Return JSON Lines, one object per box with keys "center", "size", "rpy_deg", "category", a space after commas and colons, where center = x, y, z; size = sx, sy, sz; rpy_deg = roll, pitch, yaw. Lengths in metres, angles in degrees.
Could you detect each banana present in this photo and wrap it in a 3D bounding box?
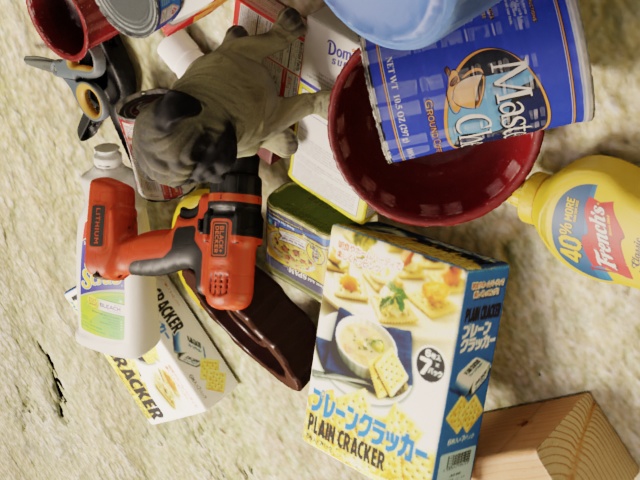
{"center": [-0.138, 0.005, 1.202], "size": [0.070, 0.037, 0.198], "rpy_deg": [41, 143, 20], "category": "banana"}

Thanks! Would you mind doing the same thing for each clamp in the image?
{"center": [-0.237, -0.158, 1.174], "size": [0.120, 0.039, 0.171], "rpy_deg": [18, 127, 32], "category": "clamp"}

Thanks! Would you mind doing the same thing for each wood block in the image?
{"center": [0.174, 0.215, 0.989], "size": [0.090, 0.090, 0.207], "rpy_deg": [56, 144, -5], "category": "wood block"}

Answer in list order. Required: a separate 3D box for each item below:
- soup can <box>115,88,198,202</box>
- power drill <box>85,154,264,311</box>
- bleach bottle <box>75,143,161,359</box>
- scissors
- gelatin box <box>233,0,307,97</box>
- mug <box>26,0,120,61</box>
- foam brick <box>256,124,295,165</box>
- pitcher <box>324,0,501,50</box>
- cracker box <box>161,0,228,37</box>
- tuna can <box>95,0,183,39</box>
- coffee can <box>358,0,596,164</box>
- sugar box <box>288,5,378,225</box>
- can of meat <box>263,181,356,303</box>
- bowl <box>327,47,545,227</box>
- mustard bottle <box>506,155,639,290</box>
{"center": [-0.170, -0.099, 1.124], "size": [0.069, 0.068, 0.102], "rpy_deg": [20, 133, 37], "category": "soup can"}
{"center": [-0.142, -0.026, 1.055], "size": [0.188, 0.057, 0.184], "rpy_deg": [1, 84, 29], "category": "power drill"}
{"center": [-0.238, 0.009, 1.212], "size": [0.103, 0.068, 0.251], "rpy_deg": [14, 120, 25], "category": "bleach bottle"}
{"center": [-0.278, -0.172, 1.175], "size": [0.202, 0.016, 0.096], "rpy_deg": [-2, 107, 56], "category": "scissors"}
{"center": [-0.038, -0.171, 0.950], "size": [0.089, 0.030, 0.073], "rpy_deg": [35, 139, 23], "category": "gelatin box"}
{"center": [-0.236, -0.247, 1.060], "size": [0.093, 0.081, 0.117], "rpy_deg": [5, 124, 46], "category": "mug"}
{"center": [-0.053, -0.120, 0.991], "size": [0.078, 0.051, 0.053], "rpy_deg": [39, 141, 19], "category": "foam brick"}
{"center": [0.096, -0.213, 0.582], "size": [0.149, 0.242, 0.145], "rpy_deg": [24, 142, 40], "category": "pitcher"}
{"center": [-0.100, -0.286, 0.887], "size": [0.214, 0.072, 0.164], "rpy_deg": [-19, 106, 52], "category": "cracker box"}
{"center": [-0.159, -0.219, 0.916], "size": [0.086, 0.033, 0.086], "rpy_deg": [28, 140, 27], "category": "tuna can"}
{"center": [0.104, -0.116, 0.722], "size": [0.140, 0.102, 0.103], "rpy_deg": [-12, 117, 9], "category": "coffee can"}
{"center": [0.026, -0.107, 0.921], "size": [0.093, 0.048, 0.176], "rpy_deg": [34, 137, 23], "category": "sugar box"}
{"center": [-0.007, 0.001, 1.038], "size": [0.102, 0.057, 0.084], "rpy_deg": [29, 136, 30], "category": "can of meat"}
{"center": [0.087, -0.094, 0.815], "size": [0.162, 0.055, 0.162], "rpy_deg": [2, 109, 4], "category": "bowl"}
{"center": [0.219, -0.011, 0.776], "size": [0.192, 0.058, 0.096], "rpy_deg": [22, 134, 36], "category": "mustard bottle"}
